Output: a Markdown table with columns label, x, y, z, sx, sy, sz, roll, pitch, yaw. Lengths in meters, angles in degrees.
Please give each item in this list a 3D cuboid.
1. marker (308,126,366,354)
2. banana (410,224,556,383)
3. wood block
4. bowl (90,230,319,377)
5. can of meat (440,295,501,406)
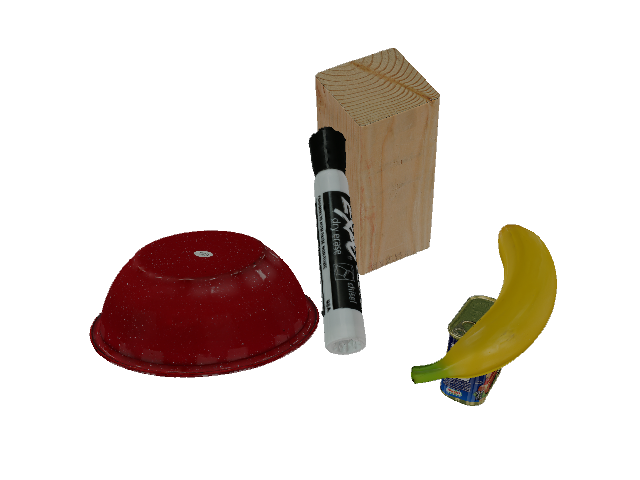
| label | x | y | z | sx | sy | sz | roll | pitch | yaw |
| --- | --- | --- | --- | --- | --- | --- | --- | --- | --- |
| marker | 0.007 | -0.004 | 0.514 | 0.020 | 0.121 | 0.020 | -4 | -30 | -2 |
| banana | 0.130 | 0.040 | 0.749 | 0.070 | 0.037 | 0.197 | 13 | 34 | 24 |
| wood block | 0.056 | -0.076 | 1.075 | 0.090 | 0.206 | 0.091 | -22 | 50 | -17 |
| bowl | -0.082 | 0.034 | 0.745 | 0.162 | 0.055 | 0.162 | -2 | 21 | 0 |
| can of meat | 0.174 | 0.122 | 1.185 | 0.057 | 0.084 | 0.102 | 18 | 29 | 20 |
